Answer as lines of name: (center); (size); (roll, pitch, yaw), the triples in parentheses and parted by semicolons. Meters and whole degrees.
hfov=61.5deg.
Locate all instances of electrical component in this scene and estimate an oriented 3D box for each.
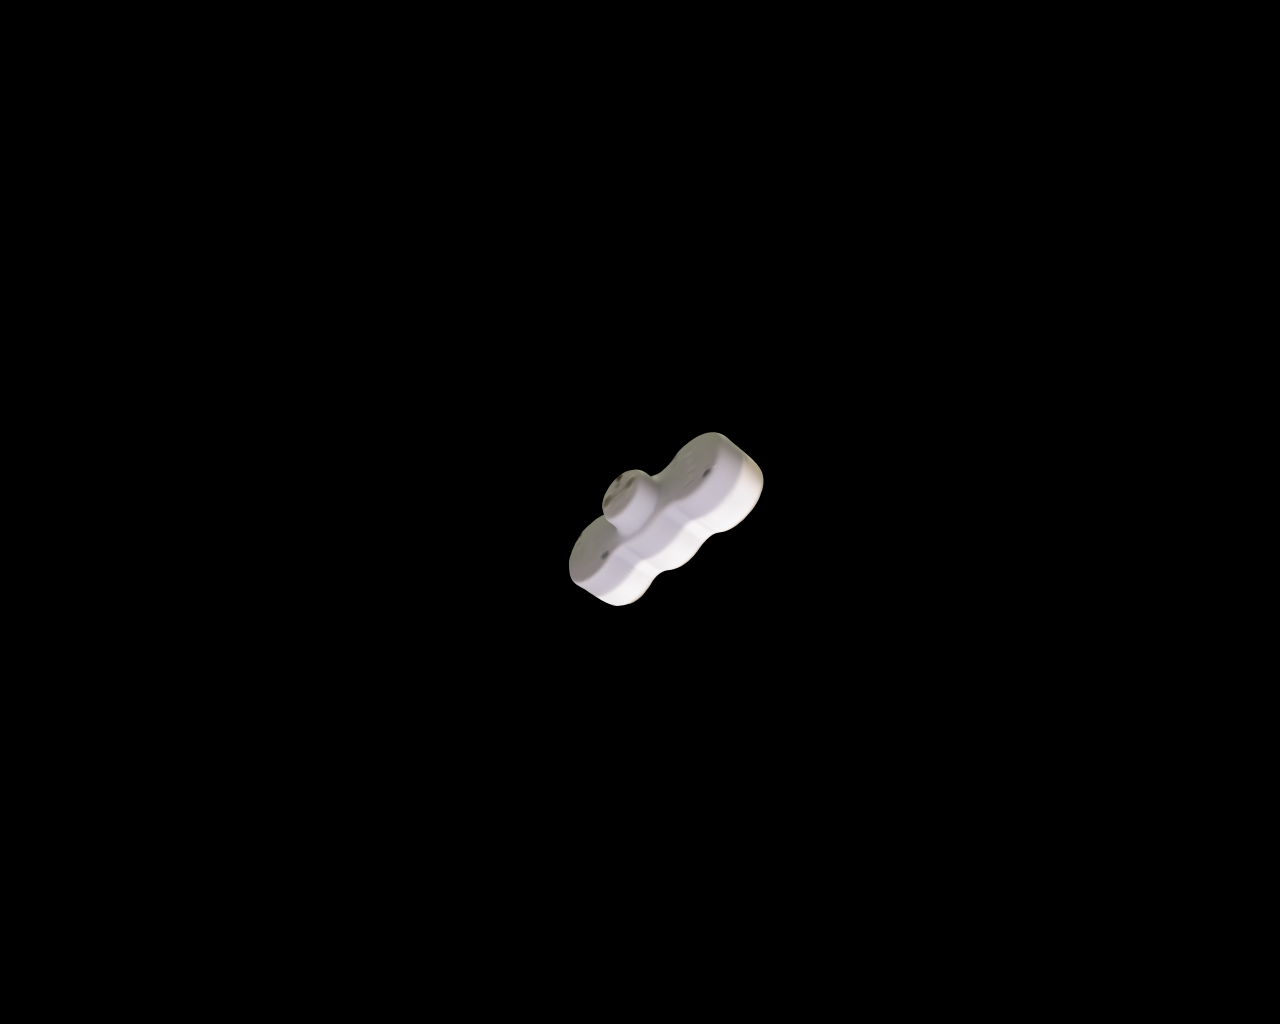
electrical component: (0.001, -0.003, 0.650); (0.073, 0.052, 0.138); (36, -58, -27)
